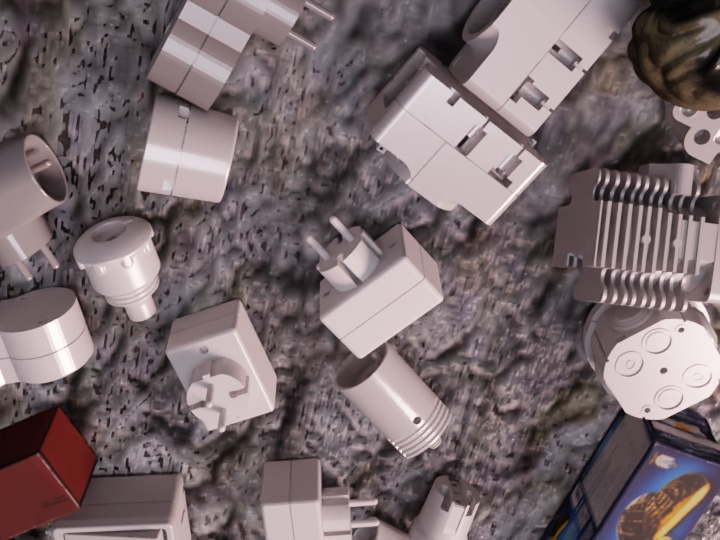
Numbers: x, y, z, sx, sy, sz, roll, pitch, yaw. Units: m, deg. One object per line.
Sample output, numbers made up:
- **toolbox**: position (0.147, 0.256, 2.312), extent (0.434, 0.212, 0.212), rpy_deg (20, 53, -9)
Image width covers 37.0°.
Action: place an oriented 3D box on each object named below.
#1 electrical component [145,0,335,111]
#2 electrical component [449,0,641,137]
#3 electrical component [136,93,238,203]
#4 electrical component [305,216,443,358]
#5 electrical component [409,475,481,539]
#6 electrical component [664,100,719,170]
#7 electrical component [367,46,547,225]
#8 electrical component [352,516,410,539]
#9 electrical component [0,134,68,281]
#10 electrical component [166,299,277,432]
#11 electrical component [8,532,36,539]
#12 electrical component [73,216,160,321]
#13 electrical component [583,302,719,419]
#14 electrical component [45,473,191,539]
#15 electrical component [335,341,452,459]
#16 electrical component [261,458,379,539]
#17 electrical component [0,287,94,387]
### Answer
- **electrical component**: position (-0.050, -0.143, 0.565), extent (0.074, 0.052, 0.138), rpy_deg (27, 114, -15)
- **electrical component**: position (0.093, -0.127, 0.574), extent (0.056, 0.050, 0.089), rpy_deg (35, 104, -18)
- **electrical component**: position (-0.097, -0.067, 0.604), extent (0.047, 0.055, 0.055), rpy_deg (12, 117, -12)
- **electrical component**: position (0.000, 0.000, 0.647), extent (0.066, 0.047, 0.076), rpy_deg (-37, 113, 16)
- **electrical component**: position (0.060, 0.171, 0.746), extent (0.040, 0.040, 0.046), rpy_deg (16, 111, -10)
- **electrical component**: position (0.204, -0.091, 0.599), extent (0.078, 0.057, 0.058), rpy_deg (23, 116, -13)
- **electrical component**: position (0.051, -0.072, 0.608), extent (0.089, 0.050, 0.055), rpy_deg (35, 112, -19)
- **electrical component**: position (0.022, 0.224, 0.769), extent (0.077, 0.044, 0.079), rpy_deg (31, 113, -17)
- **electrical component**: position (-0.206, -0.029, 0.626), extent (0.077, 0.044, 0.079), rpy_deg (-23, 117, 10)
- **electrical component**: position (-0.086, 0.069, 0.664), extent (0.047, 0.076, 0.065), rpy_deg (-18, 117, 8)
- **electrical component**: position (-0.241, 0.217, 0.763), extent (0.035, 0.035, 0.061), rpy_deg (-5, 121, 1)
- **electrical component**: position (-0.140, 0.002, 0.646), extent (0.048, 0.048, 0.062), rpy_deg (-12, 124, 4)
- **electrical component**: position (0.184, 0.050, 0.677), extent (0.080, 0.051, 0.080), rpy_deg (-1, 118, -1)
- **electrical component**: position (-0.168, 0.182, 0.732), extent (0.096, 0.061, 0.061), rpy_deg (-2, 118, -1)
- **electrical component**: position (0.026, 0.087, 0.696), extent (0.043, 0.043, 0.081), rpy_deg (-35, 114, 16)
- **electrical component**: position (-0.026, 0.168, 0.736), extent (0.077, 0.047, 0.065), rpy_deg (-4, 118, 0)
- **electrical component**: position (-0.239, 0.032, 0.653), extent (0.138, 0.052, 0.073), rpy_deg (-10, 118, 4)
